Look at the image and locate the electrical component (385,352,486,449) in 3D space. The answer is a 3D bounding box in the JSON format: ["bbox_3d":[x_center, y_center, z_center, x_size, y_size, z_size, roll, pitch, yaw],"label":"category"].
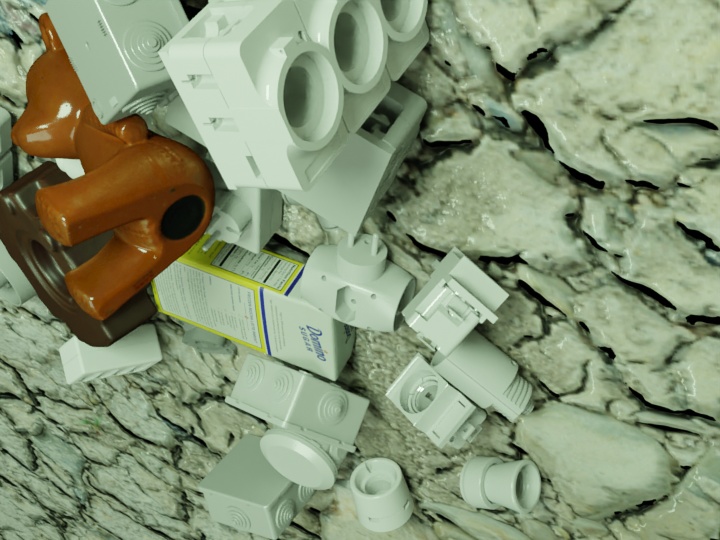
[{"bbox_3d":[0.062,0.107,0.852,0.064,0.042,0.081,38,-176,-40],"label":"electrical component"}]

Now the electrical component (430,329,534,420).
[{"bbox_3d":[0.098,0.081,0.815,0.081,0.043,0.043,38,144,-6],"label":"electrical component"}]

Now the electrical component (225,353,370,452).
[{"bbox_3d":[-0.052,0.112,0.925,0.100,0.048,0.100,27,171,-41],"label":"electrical component"}]

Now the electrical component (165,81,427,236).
[{"bbox_3d":[-0.042,-0.104,0.694,0.150,0.061,0.089,31,144,4],"label":"electrical component"}]

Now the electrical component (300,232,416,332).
[{"bbox_3d":[0.000,0.000,0.798,0.077,0.043,0.079,20,133,15],"label":"electrical component"}]

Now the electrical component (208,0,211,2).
[{"bbox_3d":[-0.065,-0.171,0.648,0.040,0.046,0.040,21,143,17],"label":"electrical component"}]

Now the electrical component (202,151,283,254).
[{"bbox_3d":[-0.095,-0.046,0.792,0.047,0.075,0.083,25,143,13],"label":"electrical component"}]

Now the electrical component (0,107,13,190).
[{"bbox_3d":[-0.357,-0.099,0.947,0.089,0.061,0.150,31,144,5],"label":"electrical component"}]

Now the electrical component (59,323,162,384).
[{"bbox_3d":[-0.247,0.063,1.047,0.047,0.083,0.075,-30,72,52],"label":"electrical component"}]

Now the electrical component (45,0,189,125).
[{"bbox_3d":[-0.143,-0.142,0.647,0.100,0.048,0.099,-16,101,62],"label":"electrical component"}]

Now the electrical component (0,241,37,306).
[{"bbox_3d":[-0.343,-0.015,1.053,0.099,0.064,0.099,34,152,21],"label":"electrical component"}]

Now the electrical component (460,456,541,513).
[{"bbox_3d":[0.119,0.181,0.913,0.055,0.045,0.045,-4,130,41],"label":"electrical component"}]

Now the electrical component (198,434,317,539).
[{"bbox_3d":[-0.099,0.218,1.082,0.100,0.100,0.048,9,125,31],"label":"electrical component"}]

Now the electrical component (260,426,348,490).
[{"bbox_3d":[-0.050,0.168,1.025,0.080,0.051,0.080,21,142,17],"label":"electrical component"}]

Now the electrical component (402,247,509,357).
[{"bbox_3d":[0.064,0.024,0.747,0.042,0.063,0.081,40,-175,-8],"label":"electrical component"}]

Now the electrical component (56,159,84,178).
[{"bbox_3d":[-0.224,-0.093,0.866,0.062,0.043,0.043,15,140,28],"label":"electrical component"}]

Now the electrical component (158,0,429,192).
[{"bbox_3d":[-0.025,-0.123,0.584,0.062,0.150,0.089,6,136,35],"label":"electrical component"}]

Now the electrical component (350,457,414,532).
[{"bbox_3d":[0.019,0.211,1.019,0.055,0.055,0.047,10,134,30],"label":"electrical component"}]
